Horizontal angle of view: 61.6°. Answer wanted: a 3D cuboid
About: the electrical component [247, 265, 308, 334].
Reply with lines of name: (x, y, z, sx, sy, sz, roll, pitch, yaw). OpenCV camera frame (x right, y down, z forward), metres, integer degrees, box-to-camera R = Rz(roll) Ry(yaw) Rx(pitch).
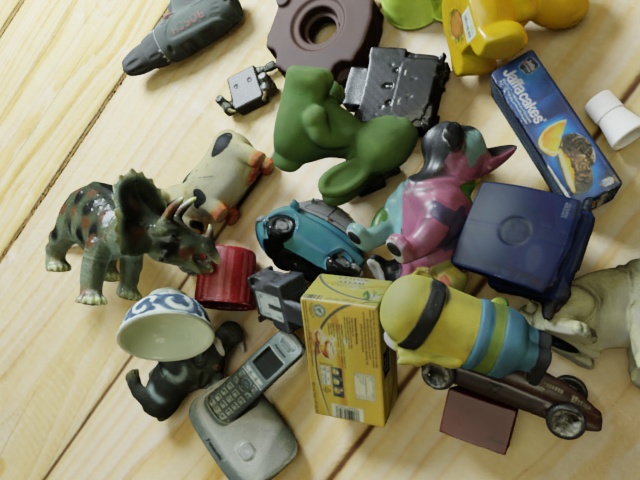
electrical component: (-0.041, 0.081, 0.712, 0.119, 0.048, 0.074, 4, 114, 48)

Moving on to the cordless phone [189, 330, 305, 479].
cordless phone: (-0.068, 0.221, 0.716, 0.184, 0.088, 0.147, -45, 67, 4)

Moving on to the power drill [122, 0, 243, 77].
power drill: (-0.251, -0.403, 0.911, 0.232, 0.086, 0.207, -15, 71, 17)

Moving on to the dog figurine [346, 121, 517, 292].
dog figurine: (0.156, -0.033, 0.662, 0.219, 0.191, 0.109, -43, 28, -17)

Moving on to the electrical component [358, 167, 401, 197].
electrical component: (0.063, -0.097, 0.755, 0.094, 0.021, 0.063, -24, 72, 17)

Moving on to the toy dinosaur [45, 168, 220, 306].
toy dinosaur: (-0.321, -0.021, 0.798, 0.405, 0.131, 0.192, 18, 94, 41)

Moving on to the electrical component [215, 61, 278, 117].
electrical component: (-0.113, -0.233, 0.840, 0.102, 0.045, 0.078, -16, 76, 18)

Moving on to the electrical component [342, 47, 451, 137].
electrical component: (0.101, -0.200, 0.741, 0.134, 0.058, 0.115, 10, 82, 23)

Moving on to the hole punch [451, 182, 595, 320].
hole punch: (0.219, 0.001, 0.585, 0.116, 0.092, 0.142, 10, 72, 61)

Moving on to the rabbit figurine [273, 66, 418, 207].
rabbit figurine: (0.031, -0.124, 0.667, 0.170, 0.121, 0.159, 17, 86, 11)

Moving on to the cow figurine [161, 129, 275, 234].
cow figurine: (-0.173, -0.079, 0.814, 0.127, 0.085, 0.195, 40, 98, 18)

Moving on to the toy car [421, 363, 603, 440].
toy car: (0.211, 0.157, 0.606, 0.202, 0.089, 0.053, 16, 104, 25)

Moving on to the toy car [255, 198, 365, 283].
toy car: (-0.001, -0.002, 0.722, 0.162, 0.109, 0.103, 25, 65, 16)

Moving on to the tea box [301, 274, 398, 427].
tea box: (0.039, 0.133, 0.654, 0.098, 0.068, 0.169, 6, 114, 22)

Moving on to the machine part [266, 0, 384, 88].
machine part: (0.005, -0.311, 0.802, 0.180, 0.056, 0.179, -4, 80, 21)

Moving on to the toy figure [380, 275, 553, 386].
toy figure: (0.152, 0.092, 0.568, 0.180, 0.082, 0.089, 15, 112, 9)

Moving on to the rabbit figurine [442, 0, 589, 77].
rabbit figurine: (0.247, -0.298, 0.680, 0.173, 0.122, 0.162, -12, 79, -2)

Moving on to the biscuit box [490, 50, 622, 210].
biscuit box: (0.280, -0.128, 0.652, 0.059, 0.062, 0.203, -29, 71, 13)

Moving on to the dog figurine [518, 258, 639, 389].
dog figurine: (0.333, 0.046, 0.589, 0.173, 0.121, 0.190, 24, 75, 21)

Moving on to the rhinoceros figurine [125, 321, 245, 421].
rhinoceros figurine: (-0.192, 0.181, 0.776, 0.190, 0.073, 0.112, -44, 66, 9)
